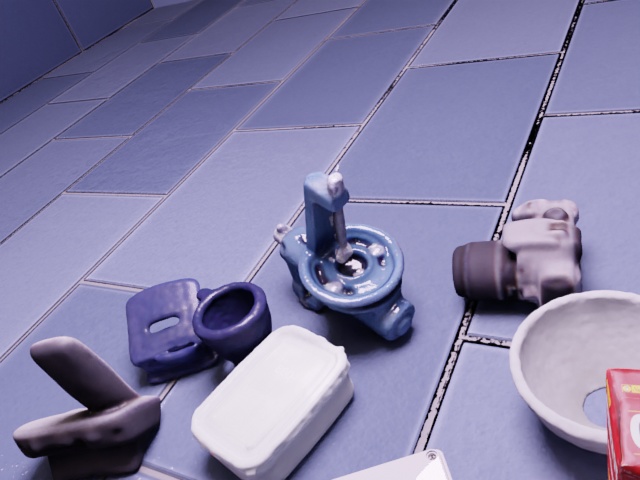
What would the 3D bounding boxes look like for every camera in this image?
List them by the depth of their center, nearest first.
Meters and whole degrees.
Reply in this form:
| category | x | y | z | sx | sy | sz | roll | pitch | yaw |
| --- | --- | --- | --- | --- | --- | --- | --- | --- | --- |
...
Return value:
| category | x | y | z | sx | sy | sz | roll | pitch | yaw |
| --- | --- | --- | --- | --- | --- | --- | --- | --- | --- |
| camera | 0.223 | 0.015 | 0.652 | 0.136 | 0.101 | 0.143 | -3 | 39 | 23 |

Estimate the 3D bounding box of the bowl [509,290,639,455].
| category | x | y | z | sx | sy | sz | roll | pitch | yaw |
| --- | --- | --- | --- | --- | --- | --- | --- | --- | --- |
| bowl | 0.257 | 0.127 | 0.509 | 0.167 | 0.075 | 0.167 | -13 | 36 | 10 |

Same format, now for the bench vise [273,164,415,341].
| category | x | y | z | sx | sy | sz | roll | pitch | yaw |
| --- | --- | --- | --- | --- | --- | --- | --- | --- | --- |
| bench vise | 0.000 | 0.010 | 0.667 | 0.206 | 0.220 | 0.122 | 7 | 44 | 33 |

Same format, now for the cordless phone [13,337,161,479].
| category | x | y | z | sx | sy | sz | roll | pitch | yaw |
| --- | --- | --- | --- | --- | --- | --- | --- | --- | --- |
| cordless phone | -0.273 | 0.171 | 0.619 | 0.147 | 0.185 | 0.094 | -15 | 35 | 8 |

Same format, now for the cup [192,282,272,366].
| category | x | y | z | sx | sy | sz | roll | pitch | yaw |
| --- | --- | --- | --- | --- | --- | --- | --- | --- | --- |
| cup | -0.103 | 0.109 | 0.696 | 0.092 | 0.095 | 0.117 | -40 | 40 | -26 |

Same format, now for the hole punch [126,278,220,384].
| category | x | y | z | sx | sy | sz | roll | pitch | yaw |
| --- | --- | --- | --- | --- | --- | --- | --- | --- | --- |
| hole punch | -0.189 | 0.115 | 0.735 | 0.108 | 0.091 | 0.101 | -19 | 35 | 3 |
